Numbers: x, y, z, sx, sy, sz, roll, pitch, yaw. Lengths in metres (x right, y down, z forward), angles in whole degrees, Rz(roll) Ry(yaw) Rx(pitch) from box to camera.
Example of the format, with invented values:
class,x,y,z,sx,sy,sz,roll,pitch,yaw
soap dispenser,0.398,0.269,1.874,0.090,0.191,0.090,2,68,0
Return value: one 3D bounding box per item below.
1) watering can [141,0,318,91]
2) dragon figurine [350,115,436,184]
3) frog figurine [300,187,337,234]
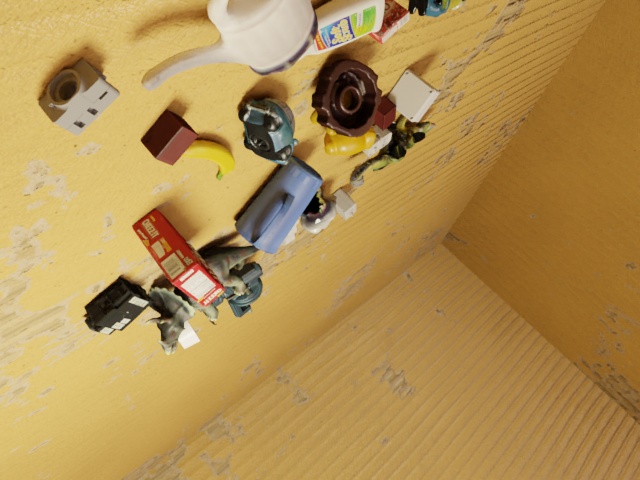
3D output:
class,x,y,z,sx,sy,sz,roll,pitch,yaw
watering can,-0.118,-0.336,0.823,0.347,0.105,0.222,-47,162,2
dragon figurine,0.232,-0.283,1.693,0.413,0.123,0.239,-40,169,-12
frog figurine,0.005,-0.081,1.601,0.138,0.123,0.157,-62,150,-8
